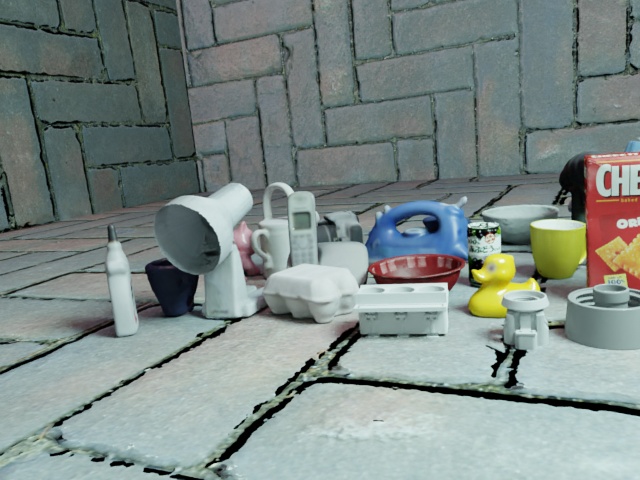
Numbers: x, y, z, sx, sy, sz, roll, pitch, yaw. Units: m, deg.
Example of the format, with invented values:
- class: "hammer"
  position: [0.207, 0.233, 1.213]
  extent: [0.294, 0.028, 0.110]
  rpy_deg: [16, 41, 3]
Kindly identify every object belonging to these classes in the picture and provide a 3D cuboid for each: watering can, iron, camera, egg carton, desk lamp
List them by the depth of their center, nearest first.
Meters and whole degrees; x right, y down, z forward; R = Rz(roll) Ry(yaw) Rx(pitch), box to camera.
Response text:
- class: "egg carton"
  position: [-0.014, 0.083, 0.915]
  extent: [0.149, 0.069, 0.107]
  rpy_deg: [3, 13, 41]
- class: "desk lamp"
  position: [-0.161, 0.019, 0.938]
  extent: [0.117, 0.213, 0.204]
  rpy_deg: [-1, 11, 25]
- class: "iron"
  position: [0.186, -0.014, 1.147]
  extent: [0.257, 0.141, 0.119]
  rpy_deg: [1, 12, 32]
- class: "watering can"
  position: [-0.073, -0.023, 1.184]
  extent: [0.100, 0.194, 0.173]
  rpy_deg: [-1, 11, 22]
- class: "camera"
  position: [0.019, -0.015, 1.352]
  extent: [0.137, 0.101, 0.142]
  rpy_deg: [-9, 11, -21]

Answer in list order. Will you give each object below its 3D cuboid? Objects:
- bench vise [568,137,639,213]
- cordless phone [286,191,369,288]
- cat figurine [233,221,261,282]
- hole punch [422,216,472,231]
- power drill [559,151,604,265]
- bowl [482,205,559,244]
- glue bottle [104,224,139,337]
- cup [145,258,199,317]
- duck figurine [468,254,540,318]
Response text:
- class: "bench vise"
  position: [0.627, -0.101, 1.173]
  extent: [0.207, 0.220, 0.121]
  rpy_deg: [-7, 10, -10]
- class: "cordless phone"
  position: [0.009, 0.004, 1.015]
  extent: [0.147, 0.185, 0.094]
  rpy_deg: [-5, 10, 5]
- class: "cat figurine"
  position: [-0.170, 0.021, 1.205]
  extent: [0.067, 0.118, 0.128]
  rpy_deg: [-2, 11, 17]
- class: "hole punch"
  position: [0.284, -0.017, 1.253]
  extent: [0.108, 0.091, 0.101]
  rpy_deg: [0, 12, 29]
- class: "power drill"
  position: [0.496, -0.064, 1.068]
  extent: [0.075, 0.208, 0.230]
  rpy_deg: [-3, 10, 12]
- class: "bowl"
  position: [0.453, -0.033, 1.297]
  extent: [0.167, 0.075, 0.167]
  rpy_deg: [-5, 10, 1]
- class: "glue bottle"
  position: [-0.317, 0.061, 0.904]
  extent: [0.037, 0.173, 0.078]
  rpy_deg: [-9, 11, -18]
- class: "cup"
  position: [-0.239, 0.082, 0.966]
  extent: [0.092, 0.095, 0.117]
  rpy_deg: [-11, 12, -29]
- class: "duck figurine"
  position: [0.267, 0.062, 0.836]
  extent: [0.104, 0.086, 0.077]
  rpy_deg: [-6, 10, -2]
